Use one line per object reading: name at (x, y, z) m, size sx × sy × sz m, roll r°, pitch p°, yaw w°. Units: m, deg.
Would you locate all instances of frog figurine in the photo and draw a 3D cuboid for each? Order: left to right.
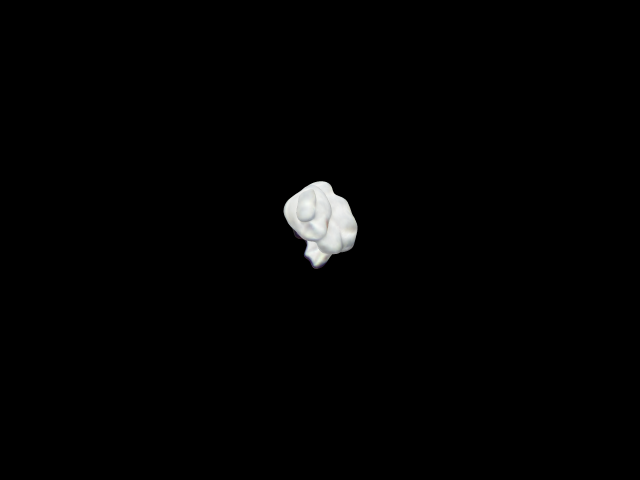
frog figurine at (0.003, -0.043, 0.850) m, size 0.123 × 0.140 × 0.156 m, roll -3°, pitch -33°, yaw -2°
